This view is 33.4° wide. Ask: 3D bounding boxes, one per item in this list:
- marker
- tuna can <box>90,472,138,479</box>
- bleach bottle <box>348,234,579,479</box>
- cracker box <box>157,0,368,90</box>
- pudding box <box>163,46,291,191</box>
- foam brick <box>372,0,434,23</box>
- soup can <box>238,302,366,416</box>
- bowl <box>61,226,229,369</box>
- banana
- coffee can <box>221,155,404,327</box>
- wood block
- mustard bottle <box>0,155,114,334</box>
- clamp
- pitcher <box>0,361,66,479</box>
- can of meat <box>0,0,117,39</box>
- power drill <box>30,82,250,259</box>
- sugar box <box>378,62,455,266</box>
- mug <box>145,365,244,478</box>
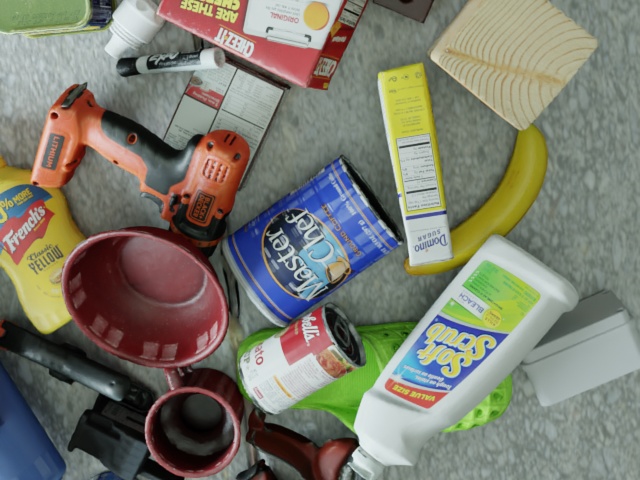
[{"bbox_3d":[-0.142,-0.166,0.998,0.121,0.020,0.020,1,103,31],"label":"marker"},{"bbox_3d":[-0.216,0.285,1.108,0.086,0.033,0.086,1,101,3],"label":"tuna can"},{"bbox_3d":[0.121,0.120,0.977,0.103,0.068,0.251,37,86,27],"label":"bleach bottle"},{"bbox_3d":[-0.026,-0.264,0.952,0.164,0.072,0.214,28,103,16],"label":"cracker box"},{"bbox_3d":[-0.091,-0.115,1.019,0.090,0.039,0.113,26,104,-2],"label":"pudding box"},{"bbox_3d":[0.086,-0.243,0.976,0.053,0.051,0.078,23,101,-2],"label":"foam brick"},{"bbox_3d":[-0.017,0.112,0.999,0.102,0.068,0.068,-32,98,18],"label":"soup can"},{"bbox_3d":[-0.156,0.043,0.996,0.162,0.055,0.162,7,126,9],"label":"bowl"},{"bbox_3d":[0.161,-0.034,1.022,0.070,0.037,0.198,36,101,12],"label":"banana"},{"bbox_3d":[-0.007,0.001,1.004,0.140,0.103,0.103,-35,97,9],"label":"coffee can"},{"bbox_3d":[0.155,-0.162,0.909,0.091,0.206,0.090,38,101,-5],"label":"wood block"},{"bbox_3d":[-0.284,-0.010,1.040,0.096,0.058,0.191,-35,96,-5],"label":"mustard bottle"},{"bbox_3d":[-0.242,0.127,1.060,0.172,0.120,0.039,23,72,19],"label":"clamp"},{"bbox_3d":[-0.352,0.157,1.024,0.145,0.149,0.243,-34,93,12],"label":"pitcher"},{"bbox_3d":[-0.248,-0.218,0.985,0.102,0.084,0.057,-5,101,5],"label":"can of meat"},{"bbox_3d":[-0.173,-0.052,1.006,0.187,0.057,0.185,23,124,-3],"label":"power drill"},{"bbox_3d":[0.089,-0.066,0.973,0.048,0.093,0.176,-12,89,6],"label":"sugar box"},{"bbox_3d":[-0.124,0.166,1.054,0.093,0.081,0.117,-24,99,8],"label":"mug"}]
